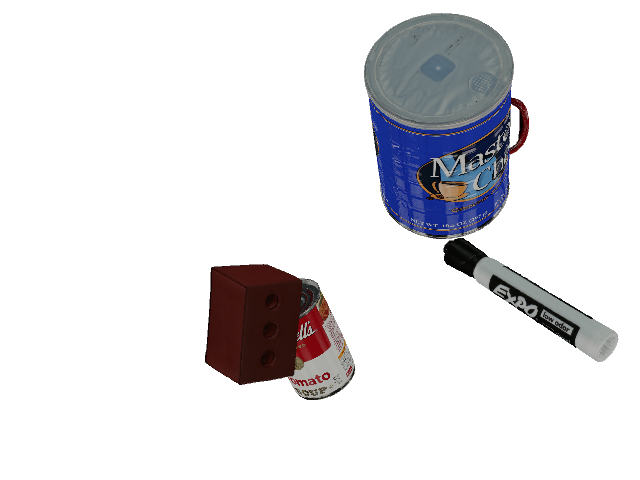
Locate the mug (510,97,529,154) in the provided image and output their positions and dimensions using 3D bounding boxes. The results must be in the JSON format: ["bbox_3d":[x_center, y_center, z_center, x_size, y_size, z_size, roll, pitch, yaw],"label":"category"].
[{"bbox_3d":[0.136,-0.107,1.002,0.117,0.081,0.093,3,16,11],"label":"mug"}]

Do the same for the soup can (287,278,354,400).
[{"bbox_3d":[-0.014,0.097,1.047,0.068,0.102,0.068,-18,30,11],"label":"soup can"}]

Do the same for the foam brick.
[{"bbox_3d":[-0.051,0.061,0.807,0.052,0.078,0.051,-5,15,-36],"label":"foam brick"}]

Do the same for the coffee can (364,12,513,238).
[{"bbox_3d":[0.089,-0.082,0.790,0.103,0.103,0.140,0,-33,9],"label":"coffee can"}]

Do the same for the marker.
[{"bbox_3d":[0.116,0.031,0.611,0.020,0.020,0.121,0,27,-45],"label":"marker"}]
